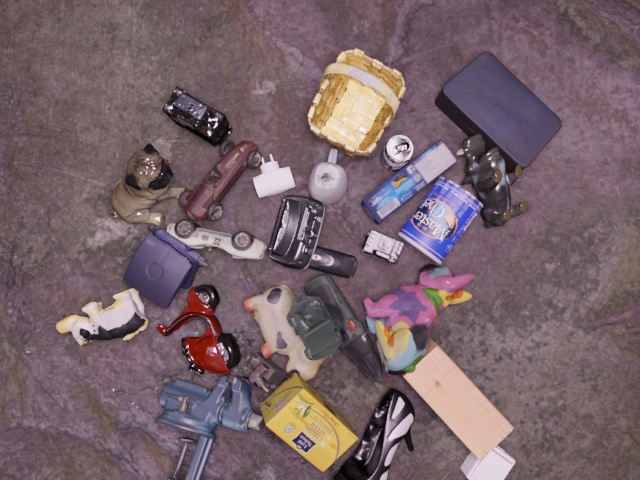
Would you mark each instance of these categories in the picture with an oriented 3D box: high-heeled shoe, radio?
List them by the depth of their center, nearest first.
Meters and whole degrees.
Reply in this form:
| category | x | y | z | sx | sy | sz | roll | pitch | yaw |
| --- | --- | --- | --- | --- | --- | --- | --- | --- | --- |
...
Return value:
| category | x | y | z | sx | sy | sz | roll | pitch | yaw |
| --- | --- | --- | --- | --- | --- | --- | --- | --- | --- |
| high-heeled shoe | 0.083 | 0.395 | 1.021 | 0.249 | 0.086 | 0.145 | -28 | 106 | -19 |
| radio | 0.360 | -0.257 | 1.086 | 0.229 | 0.073 | 0.131 | 44 | 86 | 2 |

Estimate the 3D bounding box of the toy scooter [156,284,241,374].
| category | x | y | z | sx | sy | sz | roll | pitch | yaw |
| --- | --- | --- | --- | --- | --- | --- | --- | --- | --- |
| toy scooter | -0.243 | 0.188 | 1.056 | 0.135 | 0.075 | 0.184 | -22 | 83 | -1 |

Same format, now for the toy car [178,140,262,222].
| category | x | y | z | sx | sy | sz | roll | pitch | yaw |
| --- | --- | --- | --- | --- | --- | --- | --- | --- | --- |
| toy car | -0.196 | -0.124 | 1.060 | 0.089 | 0.053 | 0.202 | 24 | 70 | 29 |

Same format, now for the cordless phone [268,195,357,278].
| category | x | y | z | sx | sy | sz | roll | pitch | yaw |
| --- | --- | --- | --- | --- | --- | --- | --- | --- | --- |
| cordless phone | -0.002 | -0.004 | 1.076 | 0.184 | 0.089 | 0.146 | 16 | 85 | -10 |

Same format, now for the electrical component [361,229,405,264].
| category | x | y | z | sx | sy | sz | roll | pitch | yaw |
| --- | --- | --- | --- | --- | --- | --- | --- | --- | --- |
| electrical component | 0.121 | 0.013 | 1.043 | 0.075 | 0.119 | 0.047 | 22 | 86 | 5 |

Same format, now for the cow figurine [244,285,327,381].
| category | x | y | z | sx | sy | sz | roll | pitch | yaw |
| --- | --- | --- | --- | --- | --- | --- | --- | --- | --- |
| cow figurine | -0.056 | 0.182 | 1.053 | 0.127 | 0.085 | 0.195 | -23 | 85 | 5 |

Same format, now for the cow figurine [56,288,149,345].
| category | x | y | z | sx | sy | sz | roll | pitch | yaw |
| --- | --- | --- | --- | --- | --- | --- | --- | --- | --- |
| cow figurine | -0.429 | 0.166 | 1.065 | 0.167 | 0.068 | 0.098 | -23 | 92 | 0 |

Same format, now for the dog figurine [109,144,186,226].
| category | x | y | z | sx | sy | sz | roll | pitch | yaw |
| --- | --- | --- | --- | --- | --- | --- | --- | --- | --- |
| dog figurine | -0.352 | -0.099 | 1.021 | 0.121 | 0.190 | 0.172 | 44 | 89 | 3 |

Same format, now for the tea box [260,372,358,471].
| category | x | y | z | sx | sy | sz | roll | pitch | yaw |
| --- | --- | --- | --- | --- | --- | --- | --- | --- | --- |
| tea box | -0.021 | 0.343 | 1.012 | 0.098 | 0.068 | 0.169 | -45 | 114 | -2 |

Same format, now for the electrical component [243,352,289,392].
| category | x | y | z | sx | sy | sz | roll | pitch | yaw |
| --- | --- | --- | --- | --- | --- | --- | --- | --- | --- |
| electrical component | -0.104 | 0.259 | 1.042 | 0.078 | 0.102 | 0.045 | 31 | 84 | 28 |

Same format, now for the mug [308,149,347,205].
| category | x | y | z | sx | sy | sz | roll | pitch | yaw |
| --- | --- | --- | --- | --- | --- | --- | --- | --- | --- |
| mug | 0.020 | -0.127 | 1.061 | 0.081 | 0.107 | 0.109 | 18 | 88 | 0 |

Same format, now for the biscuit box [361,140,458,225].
| category | x | y | z | sx | sy | sz | roll | pitch | yaw |
| --- | --- | --- | --- | --- | --- | --- | --- | --- | --- |
| biscuit box | 0.177 | -0.114 | 1.080 | 0.203 | 0.063 | 0.059 | -37 | 87 | -2 |

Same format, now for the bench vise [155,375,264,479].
| category | x | y | z | sx | sy | sz | roll | pitch | yaw |
| --- | --- | --- | --- | --- | --- | --- | --- | --- | --- |
| bench vise | -0.221 | 0.371 | 1.009 | 0.224 | 0.128 | 0.240 | 14 | 68 | 9 |

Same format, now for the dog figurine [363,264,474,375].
| category | x | y | z | sx | sy | sz | roll | pitch | yaw |
| --- | --- | --- | --- | --- | --- | --- | --- | --- | --- |
| dog figurine | 0.200 | 0.140 | 1.021 | 0.219 | 0.108 | 0.192 | -20 | 48 | -2 |

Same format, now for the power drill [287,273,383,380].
| category | x | y | z | sx | sy | sz | roll | pitch | yaw |
| --- | --- | --- | --- | --- | --- | --- | --- | --- | --- |
| power drill | 0.032 | 0.167 | 0.991 | 0.086 | 0.207 | 0.232 | -35 | 75 | 19 |

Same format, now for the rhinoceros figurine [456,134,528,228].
| category | x | y | z | sx | sy | sz | roll | pitch | yaw |
| --- | --- | --- | --- | --- | --- | --- | --- | --- | --- |
| rhinoceros figurine | 0.336 | -0.118 | 1.061 | 0.073 | 0.112 | 0.190 | -25 | 100 | -24 |

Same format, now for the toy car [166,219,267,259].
| category | x | y | z | sx | sy | sz | roll | pitch | yaw |
| --- | --- | --- | --- | --- | --- | --- | --- | --- | --- |
| toy car | -0.206 | 0.000 | 1.069 | 0.202 | 0.073 | 0.056 | 11 | 85 | 1 |

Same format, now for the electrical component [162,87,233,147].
| category | x | y | z | sx | sy | sz | roll | pitch | yaw |
| --- | --- | --- | --- | --- | --- | --- | --- | --- | --- |
| electrical component | -0.240 | -0.240 | 1.059 | 0.115 | 0.134 | 0.058 | 29 | 87 | 1 |

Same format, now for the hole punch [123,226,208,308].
| category | x | y | z | sx | sy | sz | roll | pitch | yaw |
| --- | --- | --- | --- | --- | --- | --- | --- | --- | --- |
| hole punch | -0.303 | 0.054 | 1.033 | 0.142 | 0.092 | 0.115 | 35 | 128 | 6 |
